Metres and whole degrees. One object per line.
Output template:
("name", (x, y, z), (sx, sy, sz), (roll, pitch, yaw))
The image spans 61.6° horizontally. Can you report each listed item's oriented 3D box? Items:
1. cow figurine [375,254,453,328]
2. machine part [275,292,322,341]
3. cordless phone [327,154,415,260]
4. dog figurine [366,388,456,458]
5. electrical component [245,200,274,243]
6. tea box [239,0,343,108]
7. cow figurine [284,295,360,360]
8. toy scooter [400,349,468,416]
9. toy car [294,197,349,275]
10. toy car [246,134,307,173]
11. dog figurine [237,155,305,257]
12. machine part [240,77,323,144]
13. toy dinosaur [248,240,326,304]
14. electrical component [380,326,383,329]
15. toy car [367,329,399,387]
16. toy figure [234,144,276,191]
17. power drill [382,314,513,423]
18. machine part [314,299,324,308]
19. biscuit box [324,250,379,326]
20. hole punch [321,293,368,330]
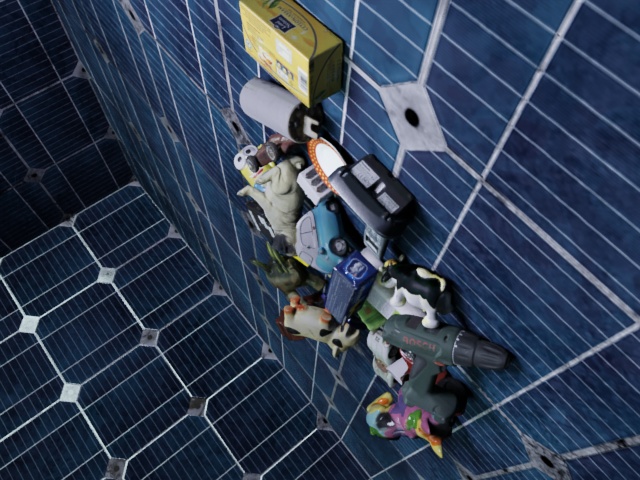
("cow figurine", (0.158, 0.074, 0.955), (0.168, 0.068, 0.098), (32, 146, 42))
("machine part", (-0.042, 0.214, 1.532), (0.056, 0.179, 0.179), (63, 160, -15))
("cordless phone", (0.081, -0.045, 0.920), (0.147, 0.089, 0.184), (48, 165, 17))
("dog figurine", (0.220, 0.445, 1.293), (0.108, 0.192, 0.219), (65, 175, -11))
("electrical component", (-0.134, -0.052, 1.465), (0.134, 0.058, 0.114), (32, 153, 48))
("tea box", (-0.044, -0.292, 0.811), (0.170, 0.068, 0.098), (48, 159, 22))
("cow figurine", (0.005, 0.223, 1.348), (0.195, 0.085, 0.127), (13, 125, 10))
("toy scooter", (0.229, 0.308, 1.154), (0.184, 0.075, 0.135), (49, 147, 21))
("toy car", (-0.002, -0.003, 1.095), (0.109, 0.103, 0.161), (115, 147, -70))
("toy car", (-0.087, -0.182, 1.070), (0.053, 0.089, 0.202), (65, 160, -7))
("dog figurine", (-0.057, -0.069, 1.149), (0.172, 0.121, 0.190), (-27, 103, 47))
("machine part", (-0.073, -0.236, 0.967), (0.243, 0.079, 0.079), (38, 155, 43))
("toy dinosaur", (-0.093, 0.093, 1.456), (0.198, 0.105, 0.471), (40, 166, -13))
("electrical component", (0.174, 0.218, 1.237), (0.063, 0.021, 0.094), (59, 161, -14))
("toy car", (0.162, 0.294, 1.342), (0.074, 0.056, 0.201), (38, 156, 41))
("toy figure", (-0.133, -0.144, 1.267), (0.180, 0.082, 0.089), (48, 160, 12))
("power drill", (0.220, 0.236, 0.971), (0.232, 0.086, 0.207), (20, 137, 30))
("machine part", (0.057, 0.187, 1.403), (0.139, 0.084, 0.039), (31, 116, 32))
("biscuit box", (0.056, 0.096, 1.044), (0.063, 0.059, 0.202), (45, 158, 16))
("hole punch", (0.073, 0.159, 1.282), (0.142, 0.092, 0.115), (37, 158, 34))
